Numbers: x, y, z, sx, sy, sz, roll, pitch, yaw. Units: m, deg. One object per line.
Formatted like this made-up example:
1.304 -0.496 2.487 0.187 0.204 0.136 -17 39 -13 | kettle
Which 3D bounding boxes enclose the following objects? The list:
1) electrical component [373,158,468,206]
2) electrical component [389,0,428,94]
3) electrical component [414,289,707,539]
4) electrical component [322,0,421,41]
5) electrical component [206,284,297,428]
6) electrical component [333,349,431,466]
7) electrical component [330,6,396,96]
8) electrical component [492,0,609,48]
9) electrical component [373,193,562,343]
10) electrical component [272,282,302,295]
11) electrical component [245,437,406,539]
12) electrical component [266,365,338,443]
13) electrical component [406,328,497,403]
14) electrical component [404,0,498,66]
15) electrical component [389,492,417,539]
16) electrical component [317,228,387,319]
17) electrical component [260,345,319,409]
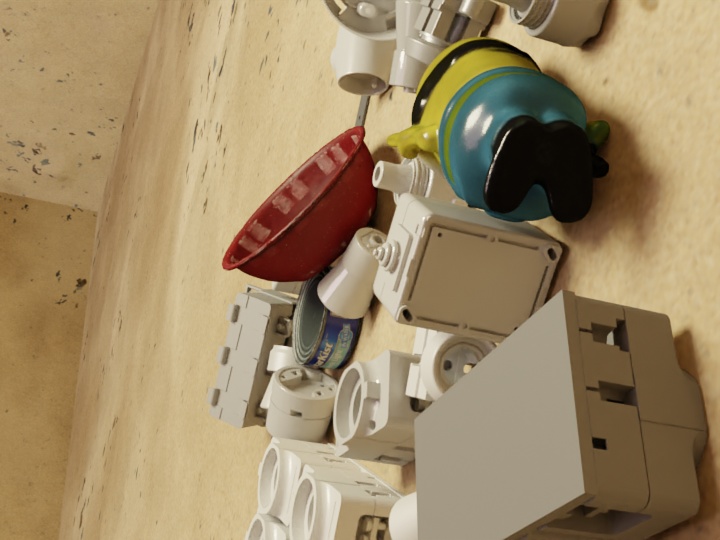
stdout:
0.040 -0.056 0.706 0.048 0.062 0.048 -169 90 -71 | electrical component
0.043 -0.163 0.796 0.044 0.044 0.065 -145 63 -70 | electrical component
0.085 0.086 0.491 0.150 0.062 0.089 128 148 -53 | electrical component
0.014 -0.231 0.837 0.064 0.099 0.099 -114 39 -70 | electrical component
-0.095 0.082 0.996 0.079 0.063 0.121 19 99 30 | electrical component
0.018 0.090 0.692 0.089 0.056 0.050 134 143 -58 | electrical component
-0.001 -0.188 0.930 0.079 0.043 0.077 149 129 -63 | electrical component
0.100 -0.148 0.586 0.043 0.062 0.043 -169 90 -72 | electrical component
0.050 -0.003 0.591 0.061 0.096 0.061 -127 52 -68 | electrical component
-0.071 -0.019 0.984 0.065 0.077 0.047 120 154 -43 | electrical component
-0.031 0.191 0.769 0.186 0.060 0.105 -170 92 -71 | electrical component
-0.048 0.112 0.878 0.055 0.055 0.047 -118 40 -62 | electrical component
0.054 0.056 0.626 0.055 0.048 0.066 168 113 -78 | electrical component
0.060 -0.166 0.741 0.055 0.048 0.066 -66 21 12 | electrical component
0.050 0.134 0.600 0.065 0.044 0.044 -51 33 45 | electrical component
0.000 0.000 0.825 0.065 0.044 0.044 -59 27 35 | electrical component
-0.060 0.096 0.934 0.045 0.045 0.055 170 110 -70 | electrical component
